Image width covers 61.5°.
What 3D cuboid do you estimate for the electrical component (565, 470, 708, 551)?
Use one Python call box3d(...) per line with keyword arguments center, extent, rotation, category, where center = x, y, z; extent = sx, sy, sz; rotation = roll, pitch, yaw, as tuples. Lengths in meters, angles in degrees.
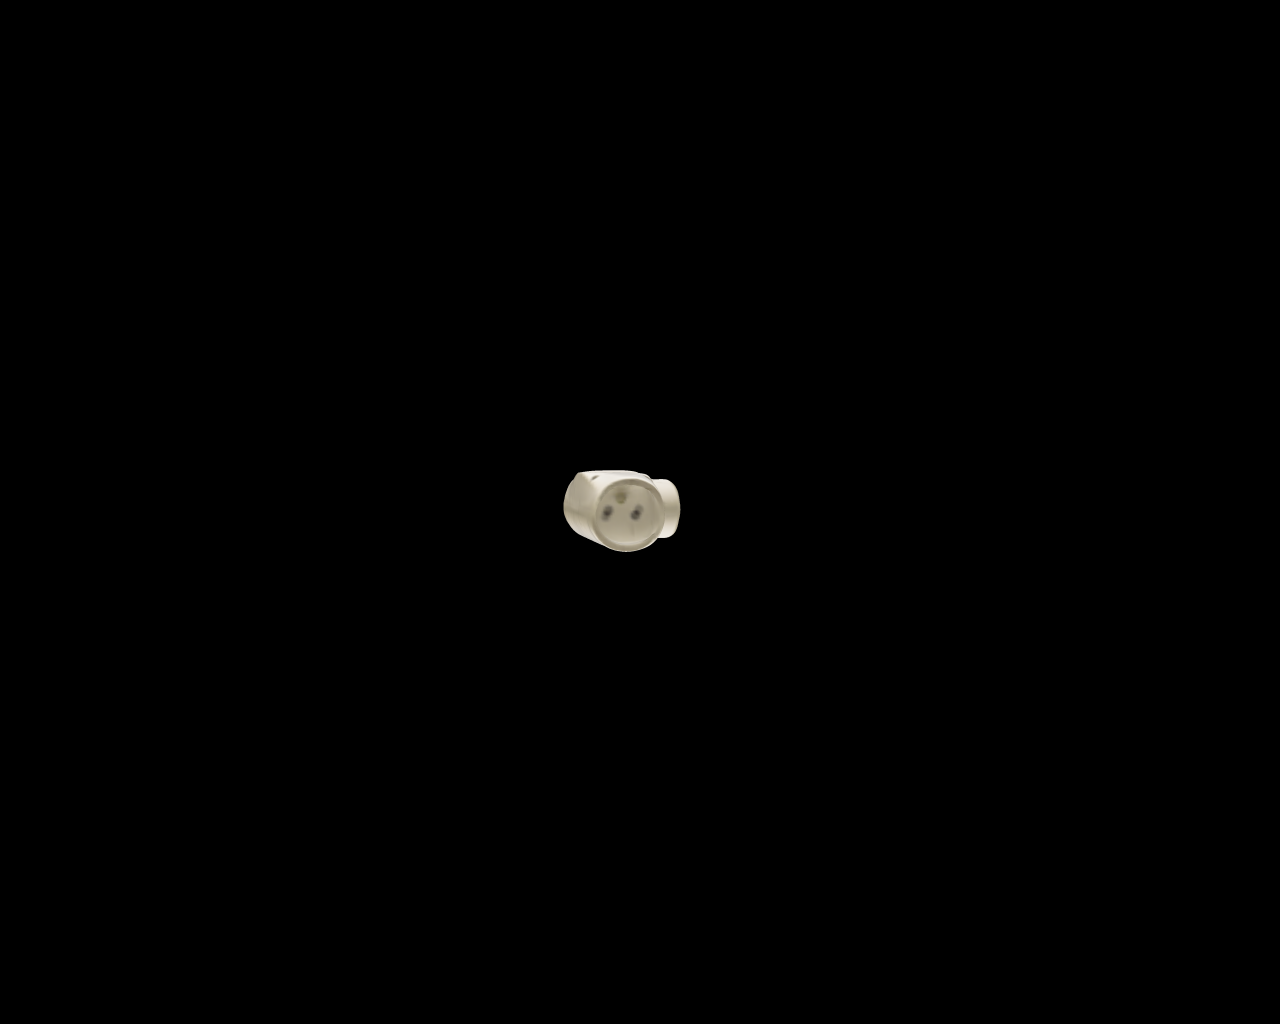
box3d(center=(0.001, -0.003, 0.650), extent=(0.079, 0.043, 0.077), rotation=(-1, 5, -15), category="electrical component")
